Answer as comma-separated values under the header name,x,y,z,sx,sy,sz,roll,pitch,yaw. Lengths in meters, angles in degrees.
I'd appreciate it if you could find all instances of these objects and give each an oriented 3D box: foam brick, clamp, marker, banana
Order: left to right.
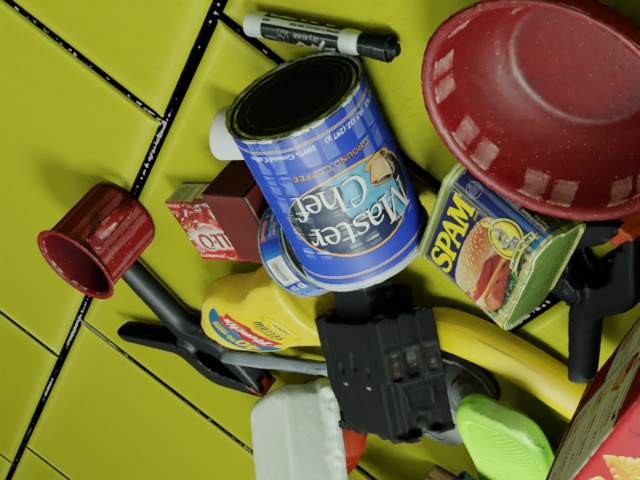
name,x,y,z,sx,sy,sz,roll,pitch,yaw
clamp,-0.145,0.113,1.180,0.210,0.036,0.165,34,149,6
foam brick,-0.051,-0.025,0.897,0.051,0.053,0.078,5,135,41
marker,0.001,-0.139,0.730,0.121,0.020,0.020,16,143,29
banana,0.154,0.100,0.877,0.198,0.037,0.069,26,164,20
clamp,0.172,0.024,0.757,0.120,0.039,0.172,35,143,14

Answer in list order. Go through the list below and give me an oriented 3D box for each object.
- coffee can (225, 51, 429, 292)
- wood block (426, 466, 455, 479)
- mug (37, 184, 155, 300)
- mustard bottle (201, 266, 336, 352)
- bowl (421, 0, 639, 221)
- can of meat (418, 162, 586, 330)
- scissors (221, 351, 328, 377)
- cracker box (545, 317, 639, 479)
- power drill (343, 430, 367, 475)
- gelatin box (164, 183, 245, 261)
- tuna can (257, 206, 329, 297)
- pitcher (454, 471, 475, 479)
name,x,y,z,sx,sy,sz,roll,pitch,yaw
coffee can,0.008,-0.048,0.761,0.103,0.102,0.140,6,137,40
wood block,0.180,0.335,1.098,0.206,0.090,0.090,28,147,14
mug,-0.214,-0.006,1.051,0.093,0.081,0.117,40,148,-4
mustard bottle,-0.058,0.069,1.017,0.096,0.058,0.192,36,152,-26
bowl,0.142,-0.087,0.625,0.162,0.055,0.162,25,146,18
can of meat,0.122,-0.001,0.724,0.084,0.057,0.102,45,144,25
scissors,-0.016,0.124,1.047,0.096,0.016,0.202,11,173,-44
cracker box,0.215,0.099,0.656,0.072,0.164,0.214,31,136,9
power drill,0.033,0.294,1.112,0.057,0.187,0.185,0,153,-19
gelatin box,-0.088,-0.015,0.965,0.089,0.030,0.073,2,134,43
tuna can,-0.006,0.001,0.854,0.086,0.086,0.034,47,145,-15
pitcher,0.188,0.322,0.938,0.243,0.149,0.145,33,130,6
